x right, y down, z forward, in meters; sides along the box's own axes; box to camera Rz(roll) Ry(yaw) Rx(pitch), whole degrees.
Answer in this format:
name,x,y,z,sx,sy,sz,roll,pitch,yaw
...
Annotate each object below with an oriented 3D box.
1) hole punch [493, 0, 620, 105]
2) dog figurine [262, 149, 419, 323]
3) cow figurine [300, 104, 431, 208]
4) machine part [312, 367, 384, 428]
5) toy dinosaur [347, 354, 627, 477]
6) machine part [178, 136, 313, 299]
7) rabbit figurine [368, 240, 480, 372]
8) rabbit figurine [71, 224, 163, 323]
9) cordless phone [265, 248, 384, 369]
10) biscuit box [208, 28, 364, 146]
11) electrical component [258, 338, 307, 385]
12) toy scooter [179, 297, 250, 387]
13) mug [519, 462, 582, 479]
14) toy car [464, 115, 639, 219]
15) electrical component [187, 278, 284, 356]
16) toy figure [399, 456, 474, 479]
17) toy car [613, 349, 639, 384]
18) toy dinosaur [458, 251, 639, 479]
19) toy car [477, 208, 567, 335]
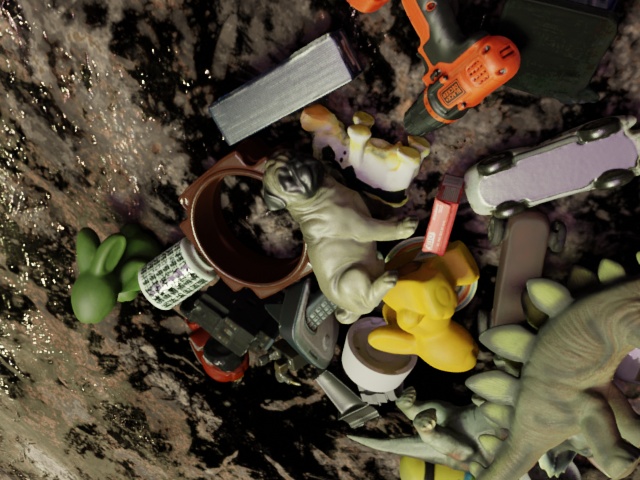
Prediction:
name,x,y,z,sx,sy,sz,roll,pitch,yaw
hole punch,0.239,-0.217,0.559,0.142,0.092,0.115,17,149,9
dog figurine,-0.002,-0.004,0.660,0.190,0.172,0.121,23,168,-12
cow figurine,0.048,-0.109,0.692,0.167,0.068,0.098,25,129,8
machine part,0.039,0.262,0.909,0.084,0.039,0.138,-31,104,37
toy dinosaur,0.245,0.287,0.802,0.405,0.131,0.192,-32,101,38
machine part,-0.088,-0.029,0.774,0.201,0.087,0.201,-32,101,30
rabbit figurine,0.141,0.107,0.712,0.162,0.122,0.173,-20,110,34
rabbit figurine,-0.324,0.056,0.859,0.121,0.170,0.158,6,119,18
cordless phone,0.026,0.092,0.796,0.184,0.089,0.146,-39,141,-4
biscuit box,-0.048,-0.192,0.686,0.203,0.059,0.062,-20,109,28
electrical component,-0.039,0.190,0.869,0.078,0.102,0.045,13,121,44
toy scooter,-0.173,0.188,0.909,0.184,0.075,0.135,38,147,42
mug,0.358,0.387,0.833,0.110,0.081,0.107,12,132,8
toy car,0.270,-0.082,0.626,0.202,0.056,0.073,-17,102,27
electrical component,-0.120,0.112,0.843,0.134,0.115,0.058,34,127,1
toy figure,0.220,0.386,0.873,0.180,0.089,0.082,20,117,13
toy car,0.396,0.131,0.663,0.162,0.103,0.109,13,121,17
toy dinosaur,0.283,0.164,0.621,0.199,0.105,0.471,35,106,34
toy car,0.258,0.053,0.703,0.089,0.053,0.201,3,114,8
